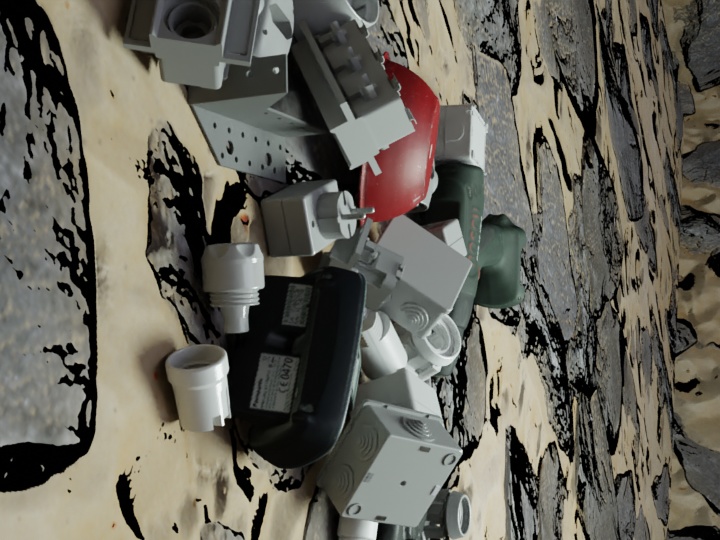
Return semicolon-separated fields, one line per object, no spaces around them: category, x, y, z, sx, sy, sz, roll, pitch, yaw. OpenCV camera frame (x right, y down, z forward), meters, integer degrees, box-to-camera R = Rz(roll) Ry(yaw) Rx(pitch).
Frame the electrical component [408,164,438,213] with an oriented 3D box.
electrical component;0.055;-0.095;1.085;0.079;0.043;0.077;32;59;-63

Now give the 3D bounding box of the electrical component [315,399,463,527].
electrical component;0.026;0.162;0.889;0.100;0.048;0.099;18;109;-35

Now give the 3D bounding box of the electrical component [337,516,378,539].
electrical component;-0.003;0.229;0.923;0.035;0.035;0.061;43;52;-58

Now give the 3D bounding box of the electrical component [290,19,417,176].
electrical component;-0.005;-0.145;0.861;0.078;0.063;0.121;60;4;-46

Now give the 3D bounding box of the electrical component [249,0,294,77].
electrical component;-0.084;-0.187;0.776;0.079;0.043;0.077;45;47;-57

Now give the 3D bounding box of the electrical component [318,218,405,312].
electrical component;0.000;0.000;0.905;0.081;0.064;0.042;-56;-168;48

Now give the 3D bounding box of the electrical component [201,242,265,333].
electrical component;-0.087;0.012;0.744;0.043;0.043;0.062;-8;96;-67

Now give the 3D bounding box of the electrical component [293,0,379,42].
electrical component;-0.028;-0.241;0.917;0.099;0.064;0.099;44;37;-46

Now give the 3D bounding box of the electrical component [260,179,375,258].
electrical component;-0.027;-0.042;0.846;0.066;0.077;0.047;-38;122;-62

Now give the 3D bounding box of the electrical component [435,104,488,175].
electrical component;0.105;-0.140;1.192;0.096;0.061;0.061;28;64;-71

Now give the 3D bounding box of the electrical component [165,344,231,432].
electrical component;-0.104;0.077;0.704;0.040;0.040;0.046;-47;135;-59

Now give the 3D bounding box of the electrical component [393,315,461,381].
electrical component;0.059;0.072;1.033;0.058;0.057;0.078;40;44;-18

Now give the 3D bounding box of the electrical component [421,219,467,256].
electrical component;0.070;-0.004;1.069;0.047;0.066;0.076;-33;109;-63

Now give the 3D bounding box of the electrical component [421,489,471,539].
electrical component;0.080;0.246;1.086;0.066;0.055;0.048;-51;133;-57

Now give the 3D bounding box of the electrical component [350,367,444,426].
electrical component;0.036;0.136;0.975;0.096;0.062;0.061;41;33;-59

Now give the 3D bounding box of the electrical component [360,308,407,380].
electrical component;0.010;0.059;0.962;0.081;0.043;0.043;63;33;-42

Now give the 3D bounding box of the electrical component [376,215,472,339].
electrical component;0.046;0.006;0.994;0.048;0.100;0.099;-55;-178;37

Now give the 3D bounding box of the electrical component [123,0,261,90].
electrical component;-0.102;-0.185;0.699;0.063;0.079;0.121;107;-10;-69
